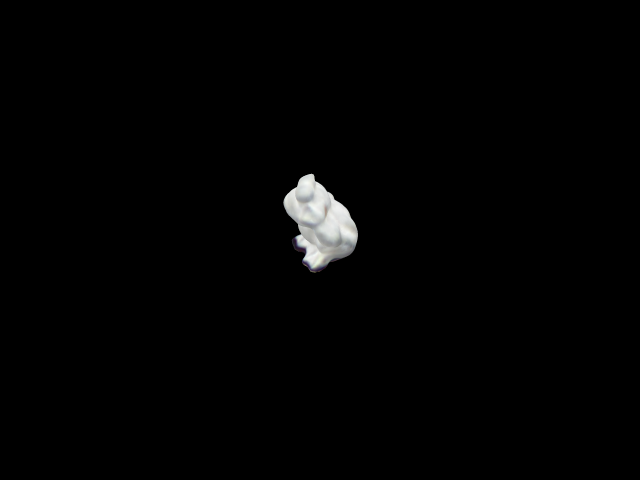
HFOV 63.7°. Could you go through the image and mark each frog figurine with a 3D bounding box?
[{"bbox_3d":[0.003,-0.043,0.850,0.123,0.156,0.140,0,33,0],"label":"frog figurine"}]
